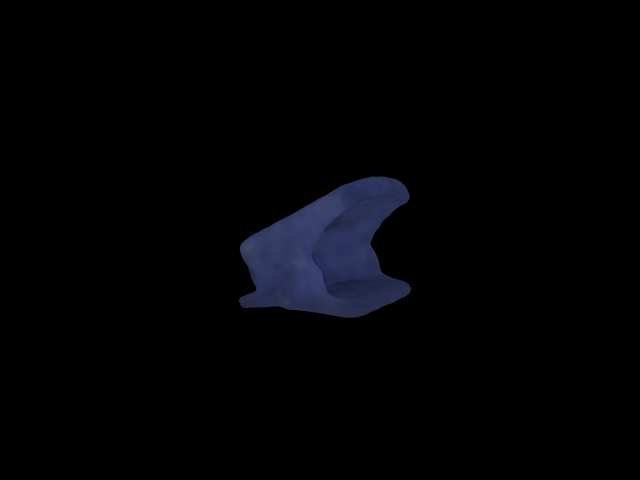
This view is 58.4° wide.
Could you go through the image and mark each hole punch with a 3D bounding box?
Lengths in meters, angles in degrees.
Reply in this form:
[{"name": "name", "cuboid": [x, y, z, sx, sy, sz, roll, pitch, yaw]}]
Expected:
[{"name": "hole punch", "cuboid": [0.004, 0.001, 0.400, 0.100, 0.091, 0.109, 4, 7, 30]}]
